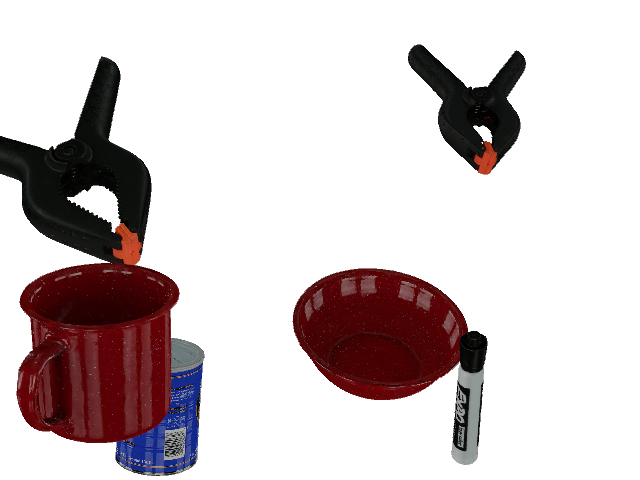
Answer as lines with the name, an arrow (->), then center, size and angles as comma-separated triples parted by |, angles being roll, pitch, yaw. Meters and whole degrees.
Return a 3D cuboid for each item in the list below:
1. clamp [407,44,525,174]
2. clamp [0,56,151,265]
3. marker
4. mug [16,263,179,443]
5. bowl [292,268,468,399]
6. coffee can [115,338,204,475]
clamp -> 0.142, -0.136, 1.044 | 0.120, 0.039, 0.171 | 5, 45, 4
clamp -> -0.182, -0.062, 0.804 | 0.164, 0.036, 0.210 | -32, 56, -27
marker -> 0.103, 0.109, 0.738 | 0.020, 0.121, 0.020 | -1, 39, 1
mug -> -0.137, 0.073, 0.637 | 0.093, 0.081, 0.117 | 11, 24, 22
bowl -> 0.053, 0.096, 0.990 | 0.162, 0.055, 0.162 | 3, 38, -3
coffee can -> -0.197, 0.201, 1.307 | 0.103, 0.140, 0.103 | 5, 15, -1
